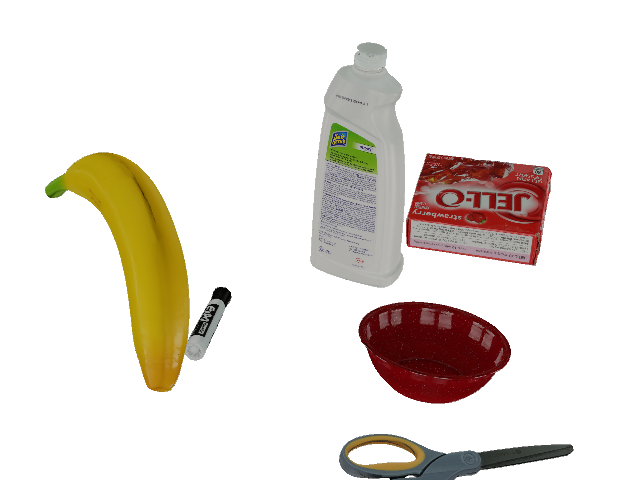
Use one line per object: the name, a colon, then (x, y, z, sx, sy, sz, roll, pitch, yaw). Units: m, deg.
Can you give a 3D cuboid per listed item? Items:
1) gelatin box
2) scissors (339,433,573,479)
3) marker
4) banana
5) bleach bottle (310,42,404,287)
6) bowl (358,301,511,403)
gelatin box: (0.108, -0.023, 0.725, 0.089, 0.030, 0.073, 8, 43, 13)
scissors: (0.115, 0.198, 0.876, 0.201, 0.016, 0.096, 6, 43, -3)
marker: (-0.105, 0.076, 1.007, 0.020, 0.020, 0.121, 0, 23, 9)
banana: (-0.116, 0.002, 0.656, 0.037, 0.070, 0.198, 6, 35, -39)
bleach bottle: (0.047, -0.077, 1.090, 0.103, 0.251, 0.068, 15, 34, 15)
bowl: (0.118, 0.126, 1.135, 0.162, 0.055, 0.162, 5, 24, -3)
